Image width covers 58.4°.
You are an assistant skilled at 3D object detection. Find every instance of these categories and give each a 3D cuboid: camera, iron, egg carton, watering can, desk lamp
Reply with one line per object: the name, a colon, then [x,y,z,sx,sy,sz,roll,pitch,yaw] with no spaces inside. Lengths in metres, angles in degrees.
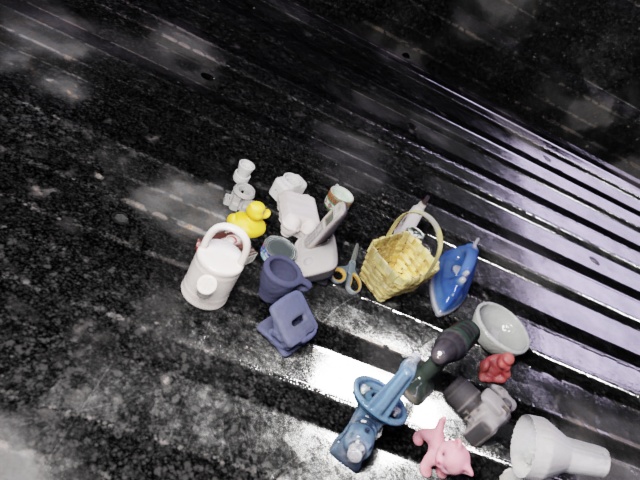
camera: [0.354,0.359,1.276,0.136,0.100,0.143,45,37,17]
iron: [0.384,0.095,1.576,0.118,0.141,0.259,33,35,1]
egg carton: [-0.058,-0.065,1.496,0.107,0.069,0.150,13,40,-25]
watering can: [-0.202,0.050,1.145,0.101,0.194,0.172,13,40,-25]
desk lamp: [0.449,0.455,1.136,0.203,0.213,0.118,25,36,-10]

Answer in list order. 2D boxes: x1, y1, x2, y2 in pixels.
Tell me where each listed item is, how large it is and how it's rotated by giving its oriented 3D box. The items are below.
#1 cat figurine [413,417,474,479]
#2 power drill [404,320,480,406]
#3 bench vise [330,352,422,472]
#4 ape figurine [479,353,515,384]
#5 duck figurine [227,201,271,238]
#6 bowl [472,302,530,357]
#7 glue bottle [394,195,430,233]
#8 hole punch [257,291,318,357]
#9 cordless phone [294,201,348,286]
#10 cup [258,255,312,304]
cat figurine: [0.247,0.410,1.120,0.067,0.117,0.127,15,39,-22]
power drill: [0.254,0.259,1.227,0.075,0.208,0.230,44,37,17]
bench vise: [0.118,0.314,1.049,0.122,0.219,0.207,24,36,-11]
ape figurine: [0.440,0.309,1.407,0.077,0.092,0.076,39,36,9]
duck figurine: [-0.169,-0.058,1.390,0.105,0.086,0.077,4,44,-33]
bowl: [0.463,0.249,1.511,0.168,0.074,0.167,20,37,-16]
glue bottle: [0.268,-0.065,1.651,0.037,0.173,0.078,27,36,-7]
hole punch: [-0.057,0.173,1.196,0.101,0.091,0.109,43,37,14]
cordless phone: [0.013,0.005,1.367,0.094,0.185,0.147,15,39,-22]
cup: [-0.084,0.099,1.260,0.118,0.095,0.091,26,36,-9]
